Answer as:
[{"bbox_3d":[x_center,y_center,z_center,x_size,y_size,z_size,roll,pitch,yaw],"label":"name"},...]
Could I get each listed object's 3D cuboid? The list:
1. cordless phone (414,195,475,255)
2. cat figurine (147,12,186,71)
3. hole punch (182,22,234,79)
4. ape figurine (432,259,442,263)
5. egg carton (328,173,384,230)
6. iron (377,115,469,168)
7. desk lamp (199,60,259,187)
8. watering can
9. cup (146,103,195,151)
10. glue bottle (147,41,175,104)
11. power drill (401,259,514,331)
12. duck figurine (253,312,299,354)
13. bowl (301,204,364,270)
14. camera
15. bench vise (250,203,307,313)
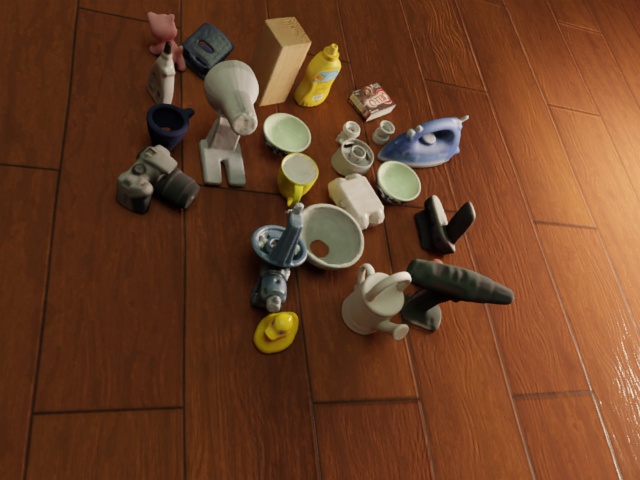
[{"bbox_3d":[0.322,-0.061,1.417,0.094,0.185,0.147,0,61,-24],"label":"cordless phone"},{"bbox_3d":[-0.374,-0.496,1.405,0.067,0.117,0.127,-26,74,-34],"label":"cat figurine"},{"bbox_3d":[-0.286,-0.478,1.451,0.108,0.091,0.101,40,53,3],"label":"hole punch"},{"bbox_3d":[0.265,0.077,1.366,0.078,0.092,0.076,-1,62,-25],"label":"ape figurine"},{"bbox_3d":[0.086,-0.092,1.401,0.107,0.069,0.150,-20,71,-32],"label":"egg carton"},{"bbox_3d":[0.285,-0.280,1.560,0.259,0.141,0.118,-16,68,-31],"label":"iron"},{"bbox_3d":[-0.198,-0.261,1.283,0.118,0.213,0.203,-1,61,-25],"label":"desk lamp"},{"bbox_3d":[0.132,0.127,1.211,0.101,0.194,0.173,-35,79,-36],"label":"watering can"},{"bbox_3d":[-0.337,-0.249,1.288,0.091,0.095,0.118,47,54,8],"label":"cup"},{"bbox_3d":[-0.358,-0.387,1.312,0.037,0.173,0.078,-23,72,-33],"label":"glue bottle"},{"bbox_3d":[0.278,0.124,1.270,0.230,0.208,0.075,22,54,-11],"label":"power drill"},{"bbox_3d":[-0.080,0.175,1.153,0.105,0.086,0.077,-35,79,-36],"label":"duck figurine"},{"bbox_3d":[0.012,0.005,1.305,0.168,0.074,0.167,12,57,-18],"label":"bowl"},{"bbox_3d":[-0.333,-0.121,1.208,0.137,0.100,0.143,33,53,-3],"label":"camera"},{"bbox_3d":[-0.068,0.036,1.159,0.122,0.219,0.207,-4,63,-26],"label":"bench vise"}]
